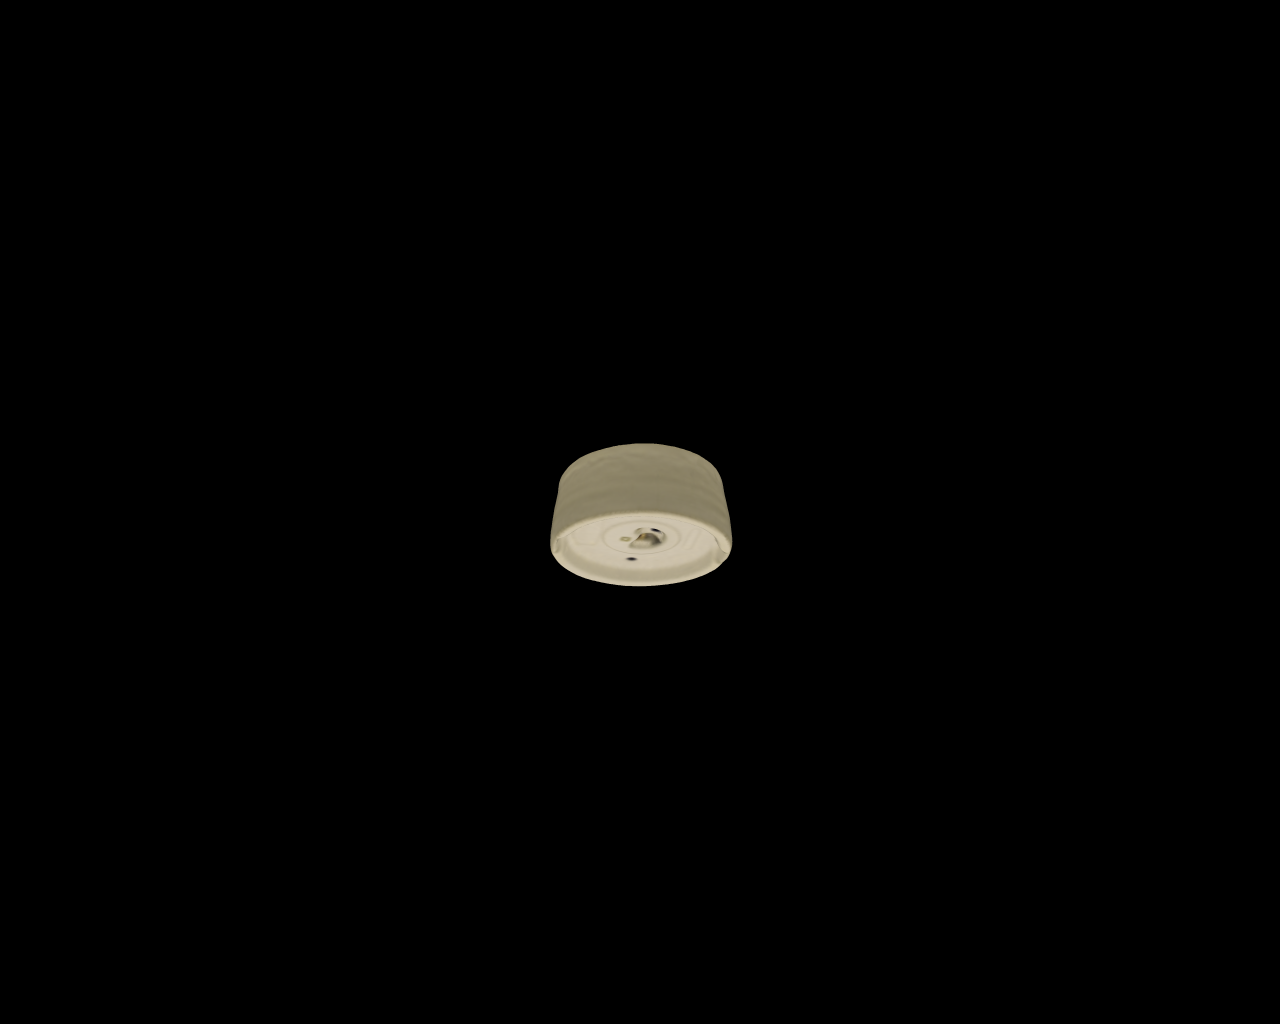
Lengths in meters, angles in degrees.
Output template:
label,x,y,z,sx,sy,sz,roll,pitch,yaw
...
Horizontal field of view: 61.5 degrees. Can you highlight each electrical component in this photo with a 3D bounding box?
label,x,y,z,sx,sy,sz,roll,pitch,yaw
electrical component,0.001,-0.003,0.650,0.108,0.060,0.108,0,-26,0
